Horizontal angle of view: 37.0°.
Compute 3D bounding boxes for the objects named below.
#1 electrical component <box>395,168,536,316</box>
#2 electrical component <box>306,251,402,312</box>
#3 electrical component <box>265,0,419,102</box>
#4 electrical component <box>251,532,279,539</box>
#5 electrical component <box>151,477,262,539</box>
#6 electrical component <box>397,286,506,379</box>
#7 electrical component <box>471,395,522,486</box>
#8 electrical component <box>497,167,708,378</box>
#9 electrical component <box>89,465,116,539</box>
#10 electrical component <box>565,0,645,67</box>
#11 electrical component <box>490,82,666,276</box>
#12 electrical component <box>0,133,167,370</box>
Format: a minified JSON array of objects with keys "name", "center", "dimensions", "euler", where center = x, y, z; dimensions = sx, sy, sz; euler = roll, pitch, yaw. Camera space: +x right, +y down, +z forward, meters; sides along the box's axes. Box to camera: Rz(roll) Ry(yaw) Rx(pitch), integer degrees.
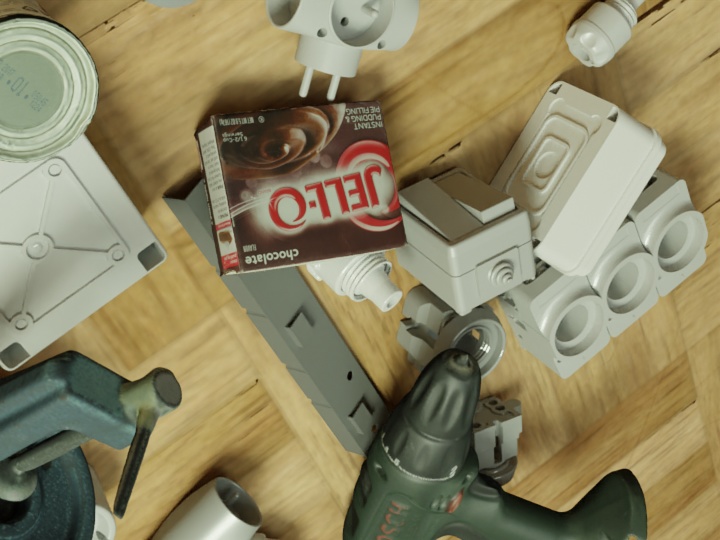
[{"name":"electrical component","center":[0.068,-0.021,0.697],"dimensions":[0.062,0.096,0.061],"euler":[-26,126,-18]},{"name":"electrical component","center":[0.000,0.000,0.683],"dimensions":[0.048,0.062,0.048],"euler":[-37,156,-20]},{"name":"electrical component","center":[-0.014,-0.135,0.613],"dimensions":[0.077,0.044,0.079],"euler":[3,114,-34]},{"name":"electrical component","center":[-0.064,0.217,0.781],"dimensions":[0.062,0.048,0.048],"euler":[23,101,-47]},{"name":"electrical component","center":[-0.094,0.192,0.730],"dimensions":[0.079,0.043,0.077],"euler":[41,101,-20]},{"name":"electrical component","center":[0.066,0.044,0.758],"dimensions":[0.058,0.057,0.078],"euler":[-3,117,-32]},{"name":"electrical component","center":[0.098,0.136,0.840],"dimensions":[0.066,0.048,0.055],"euler":[-17,116,-24]},{"name":"electrical component","center":[0.182,-0.001,0.805],"dimensions":[0.150,0.062,0.089],"euler":[-38,130,-9]},{"name":"electrical component","center":[-0.182,0.152,0.664],"dimensions":[0.055,0.047,0.055],"euler":[-16,123,-25]},{"name":"electrical component","center":[0.169,-0.167,0.722],"dimensions":[0.061,0.035,0.035],"euler":[-45,131,-6]},{"name":"electrical component","center":[0.144,-0.061,0.736],"dimensions":[0.057,0.078,0.113],"euler":[24,101,-37]},{"name":"electrical component","center":[-0.176,-0.022,0.564],"dimensions":[0.109,0.056,0.108],"euler":[-37,130,-10]}]
